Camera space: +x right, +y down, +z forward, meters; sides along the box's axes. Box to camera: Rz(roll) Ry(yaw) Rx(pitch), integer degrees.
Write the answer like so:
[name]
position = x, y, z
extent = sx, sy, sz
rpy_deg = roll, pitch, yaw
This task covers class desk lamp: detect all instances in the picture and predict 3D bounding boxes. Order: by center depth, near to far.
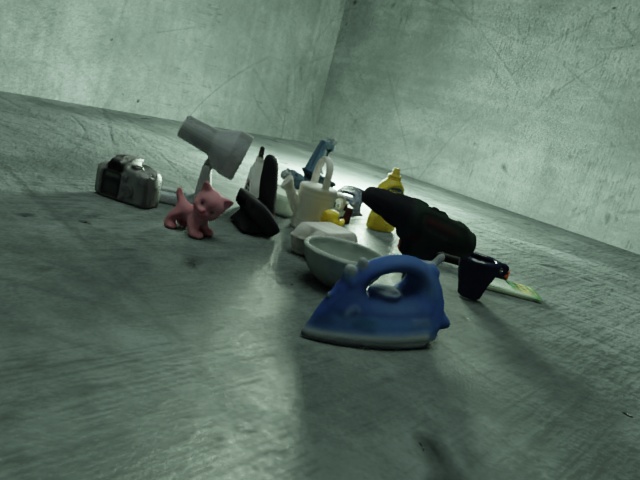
[desk lamp]
position = -0.279, -0.182, 1.389
extent = 0.203, 0.213, 0.118
rpy_deg = 12, 14, -11

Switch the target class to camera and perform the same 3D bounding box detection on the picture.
[camera]
position = -0.420, -0.144, 1.325
extent = 0.143, 0.101, 0.137
rpy_deg = 18, 14, 14

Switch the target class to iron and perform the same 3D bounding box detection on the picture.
[iron]
position = 0.095, 0.082, 0.884
extent = 0.259, 0.141, 0.118
rpy_deg = 4, 17, -37

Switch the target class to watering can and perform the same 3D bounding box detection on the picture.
[watering can]
position = -0.013, -0.120, 1.467
extent = 0.173, 0.194, 0.100
rpy_deg = 2, 19, -43

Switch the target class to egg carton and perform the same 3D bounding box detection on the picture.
[egg carton]
position = 0.012, 0.005, 1.260
extent = 0.107, 0.069, 0.151
rpy_deg = 25, 17, 37

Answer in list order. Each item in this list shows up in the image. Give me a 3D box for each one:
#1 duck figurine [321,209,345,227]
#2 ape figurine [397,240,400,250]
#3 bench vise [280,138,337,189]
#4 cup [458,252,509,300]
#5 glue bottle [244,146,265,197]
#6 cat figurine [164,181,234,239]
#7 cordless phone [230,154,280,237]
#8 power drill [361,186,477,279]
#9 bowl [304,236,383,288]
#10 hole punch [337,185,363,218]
[duck figurine]
position = 0.015, -0.032, 1.375
extent = 0.105, 0.086, 0.077
rpy_deg = 6, 16, -33
[ape figurine]
position = 0.242, 0.001, 1.473
extent = 0.078, 0.092, 0.076
rpy_deg = 14, 14, -4
[bench vise]
position = -0.018, -0.214, 1.781
extent = 0.121, 0.220, 0.208
rpy_deg = 22, 15, 28
[cup]
position = 0.349, 0.083, 1.251
extent = 0.118, 0.095, 0.091
rpy_deg = 11, 14, -15
[glue bottle]
position = -0.170, -0.163, 1.516
extent = 0.037, 0.173, 0.078
rpy_deg = 7, 16, -28
[cat figurine]
position = -0.246, -0.068, 1.173
extent = 0.127, 0.118, 0.067
rpy_deg = 20, 14, 19
[cordless phone]
position = -0.135, -0.112, 1.325
extent = 0.094, 0.185, 0.147
rpy_deg = 6, 16, -31
[power drill]
position = 0.161, 0.025, 1.043
extent = 0.230, 0.208, 0.075
rpy_deg = 12, 14, -12
[bowl]
position = 0.042, 0.052, 1.090
extent = 0.167, 0.075, 0.167
rpy_deg = 14, 14, -3
[hole punch]
position = 0.089, -0.125, 1.815
extent = 0.108, 0.091, 0.101
rpy_deg = 23, 16, 31
